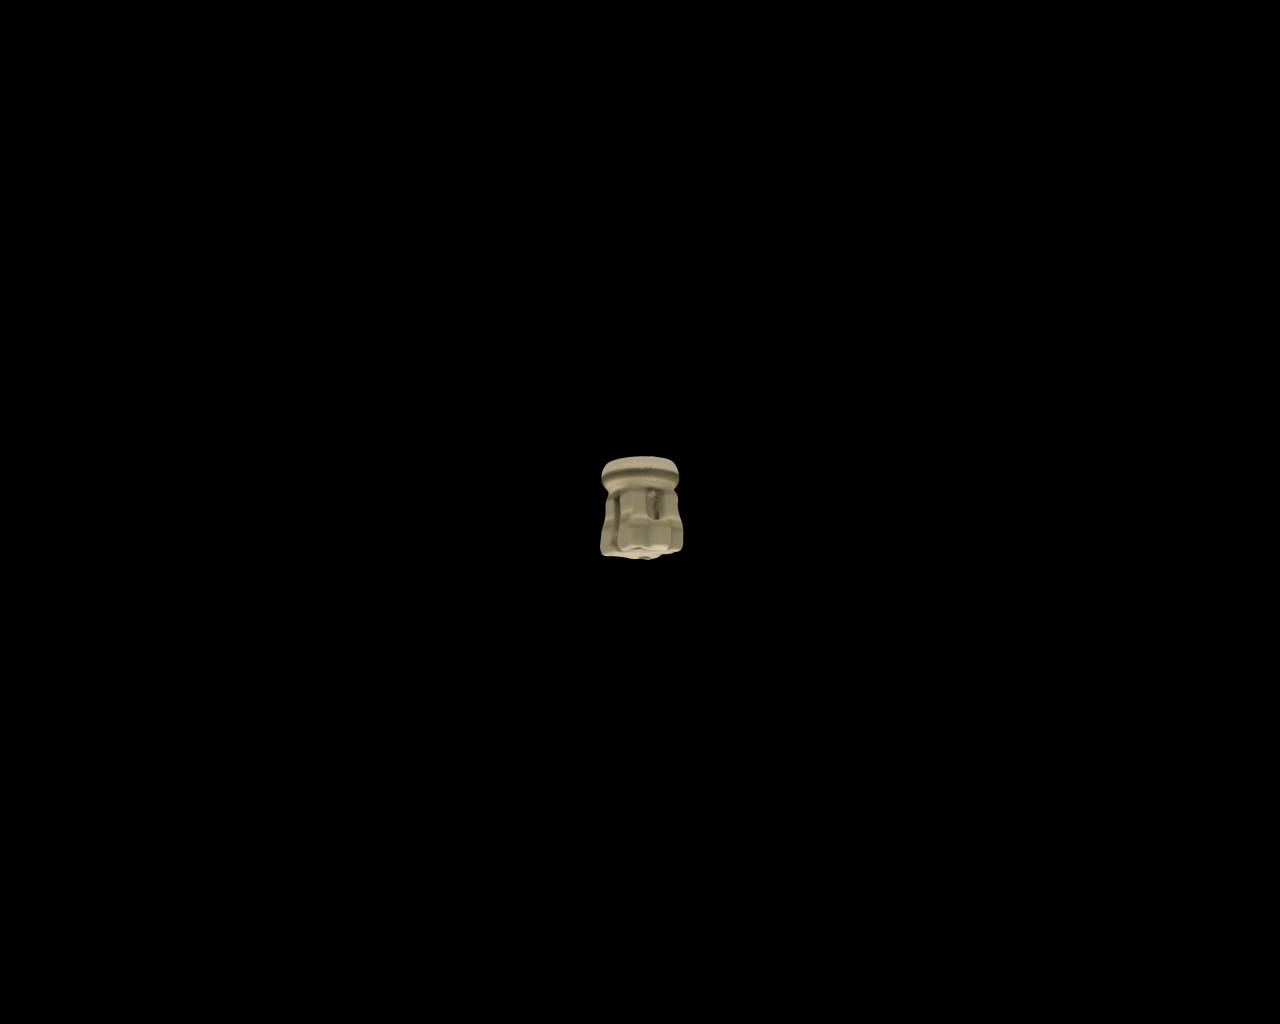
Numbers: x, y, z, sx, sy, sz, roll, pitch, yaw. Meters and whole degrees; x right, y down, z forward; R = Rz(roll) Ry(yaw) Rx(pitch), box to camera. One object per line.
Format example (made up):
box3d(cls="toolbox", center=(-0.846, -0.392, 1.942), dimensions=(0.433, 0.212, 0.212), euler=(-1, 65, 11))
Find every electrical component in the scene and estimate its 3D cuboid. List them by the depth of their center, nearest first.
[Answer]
box3d(cls="electrical component", center=(0.001, -0.003, 0.650), dimensions=(0.048, 0.055, 0.066), euler=(6, -13, -27))
